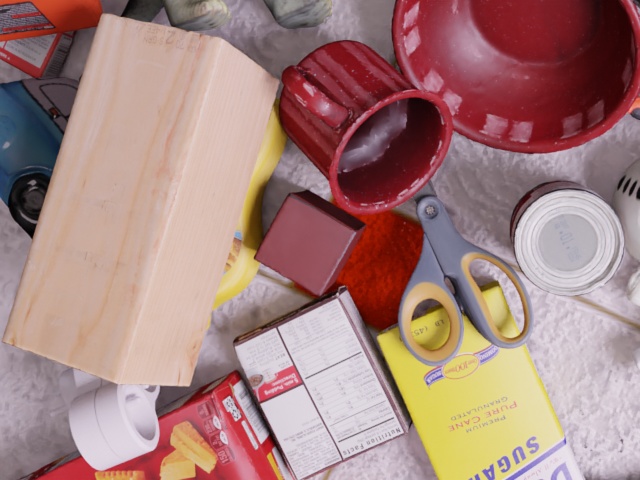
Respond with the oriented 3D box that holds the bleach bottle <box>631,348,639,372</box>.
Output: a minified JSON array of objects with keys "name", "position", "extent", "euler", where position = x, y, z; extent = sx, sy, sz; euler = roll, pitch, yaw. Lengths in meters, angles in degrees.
[{"name":"bleach bottle","position":[0.318,0.026,0.679],"extent":[0.251,0.068,0.102],"euler":[-27,103,13]}]

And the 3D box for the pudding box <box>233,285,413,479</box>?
[{"name":"pudding box","position":[0.001,0.102,0.756],"extent":[0.090,0.039,0.113],"euler":[-26,92,10]}]

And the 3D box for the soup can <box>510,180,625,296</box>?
[{"name":"soup can","position":[0.157,-0.003,0.687],"extent":[0.068,0.102,0.068],"euler":[1,96,9]}]

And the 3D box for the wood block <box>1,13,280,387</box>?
[{"name":"wood block","position":[-0.108,-0.022,0.661],"extent":[0.090,0.090,0.206],"euler":[16,88,22]}]

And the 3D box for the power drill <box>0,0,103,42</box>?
[{"name":"power drill","position":[-0.180,-0.232,0.719],"extent":[0.185,0.057,0.187],"euler":[-6,69,16]}]

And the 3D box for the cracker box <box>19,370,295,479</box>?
[{"name":"cracker box","position":[-0.119,0.216,0.769],"extent":[0.214,0.072,0.164],"euler":[-27,90,12]}]

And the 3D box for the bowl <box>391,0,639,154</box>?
[{"name":"bowl","position":[0.130,-0.135,0.681],"extent":[0.162,0.055,0.162],"euler":[16,137,15]}]

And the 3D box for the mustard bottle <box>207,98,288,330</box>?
[{"name":"mustard bottle","position":[-0.084,-0.013,0.749],"extent":[0.096,0.058,0.192],"euler":[14,97,16]}]

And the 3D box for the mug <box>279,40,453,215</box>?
[{"name":"mug","position":[0.018,-0.080,0.685],"extent":[0.093,0.117,0.082],"euler":[-53,50,15]}]

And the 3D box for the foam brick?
[{"name":"foam brick","position":[-0.005,0.001,0.728],"extent":[0.053,0.078,0.051],"euler":[31,98,6]}]

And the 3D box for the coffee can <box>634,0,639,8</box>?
[{"name":"coffee can","position":[0.228,-0.223,0.655],"extent":[0.140,0.102,0.103],"euler":[-43,87,11]}]

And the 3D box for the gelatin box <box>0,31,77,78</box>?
[{"name":"gelatin box","position":[-0.209,-0.169,0.771],"extent":[0.073,0.030,0.089],"euler":[29,95,6]}]

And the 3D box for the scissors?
[{"name":"scissors","position":[0.064,-0.001,0.719],"extent":[0.096,0.016,0.202],"euler":[-38,71,5]}]

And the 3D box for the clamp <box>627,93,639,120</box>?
[{"name":"clamp","position":[0.278,-0.091,0.656],"extent":[0.172,0.039,0.120],"euler":[-19,82,24]}]

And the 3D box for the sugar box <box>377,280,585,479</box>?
[{"name":"sugar box","position":[0.115,0.127,0.734],"extent":[0.093,0.048,0.176],"euler":[-24,89,9]}]
